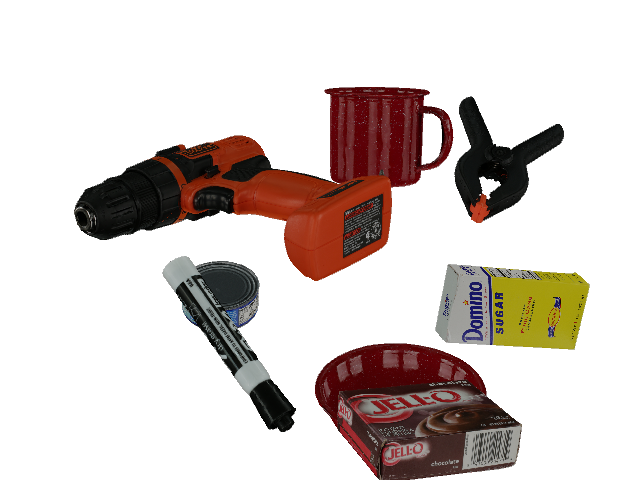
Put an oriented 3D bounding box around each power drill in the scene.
[{"bbox_3d":[-0.058,-0.026,0.774,0.188,0.057,0.184,18,29,33],"label":"power drill"}]

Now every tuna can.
[{"bbox_3d":[-0.110,0.061,1.172,0.086,0.034,0.086,2,35,-2],"label":"tuna can"}]

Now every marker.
[{"bbox_3d":[-0.052,0.059,0.613,0.020,0.121,0.020,-32,-23,-15],"label":"marker"}]

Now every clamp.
[{"bbox_3d":[0.184,-0.092,1.164,0.120,0.039,0.171,22,49,19],"label":"clamp"}]

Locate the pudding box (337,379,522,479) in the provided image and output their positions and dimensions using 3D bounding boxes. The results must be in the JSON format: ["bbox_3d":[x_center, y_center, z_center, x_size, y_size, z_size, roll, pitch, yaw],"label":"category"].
[{"bbox_3d":[0.079,0.140,0.798,0.113,0.039,0.090,-1,16,-20],"label":"pudding box"}]

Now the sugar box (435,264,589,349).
[{"bbox_3d":[0.238,0.084,1.326,0.176,0.093,0.048,3,19,-15],"label":"sugar box"}]

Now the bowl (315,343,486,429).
[{"bbox_3d":[0.076,0.161,1.017,0.162,0.055,0.162,-1,26,0],"label":"bowl"}]

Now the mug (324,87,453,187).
[{"bbox_3d":[0.060,-0.091,0.940,0.117,0.081,0.093,5,13,22],"label":"mug"}]
